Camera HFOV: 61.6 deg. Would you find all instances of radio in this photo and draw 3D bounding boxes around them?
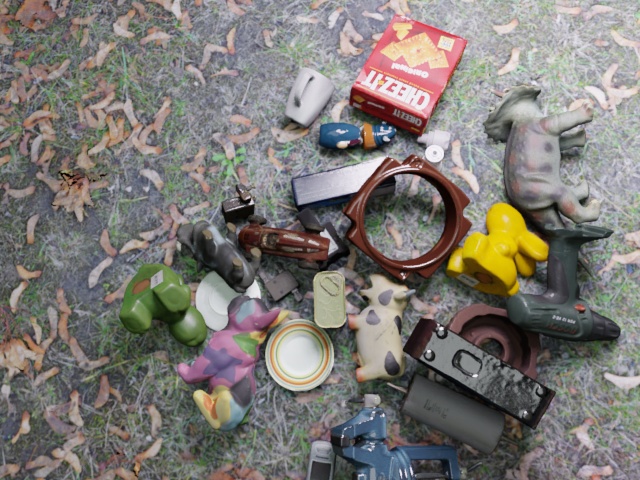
[{"bbox_3d":[0.254,0.213,0.878,0.230,0.131,0.073,29,84,9],"label":"radio"}]

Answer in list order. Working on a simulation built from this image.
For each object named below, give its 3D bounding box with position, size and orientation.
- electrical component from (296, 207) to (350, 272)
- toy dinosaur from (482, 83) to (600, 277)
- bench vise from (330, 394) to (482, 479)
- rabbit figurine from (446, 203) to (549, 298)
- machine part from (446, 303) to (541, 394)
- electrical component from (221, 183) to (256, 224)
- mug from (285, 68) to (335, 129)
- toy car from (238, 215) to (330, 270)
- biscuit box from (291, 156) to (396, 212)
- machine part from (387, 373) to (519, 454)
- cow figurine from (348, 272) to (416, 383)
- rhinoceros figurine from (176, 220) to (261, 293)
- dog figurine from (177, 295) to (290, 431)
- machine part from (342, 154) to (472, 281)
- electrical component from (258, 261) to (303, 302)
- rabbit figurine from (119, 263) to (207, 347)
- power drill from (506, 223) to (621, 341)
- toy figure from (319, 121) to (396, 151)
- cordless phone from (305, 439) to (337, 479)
[{"bbox_3d":[-0.002,-0.003,1.053,0.075,0.047,0.119,-37,76,-4],"label":"electrical component"},{"bbox_3d":[0.412,-0.133,1.015,0.192,0.131,0.404,-3,81,18],"label":"toy dinosaur"},{"bbox_3d":[0.139,0.374,0.912,0.241,0.128,0.224,5,61,-14],"label":"bench vise"},{"bbox_3d":[0.337,0.009,0.989,0.162,0.121,0.173,23,61,7],"label":"rabbit figurine"},{"bbox_3d":[0.306,0.202,0.972,0.179,0.056,0.179,-1,78,5],"label":"machine part"},{"bbox_3d":[-0.158,-0.071,1.061,0.078,0.102,0.045,-17,72,-9],"label":"electrical component"},{"bbox_3d":[-0.027,-0.287,1.097,0.081,0.109,0.107,27,92,6],"label":"mug"},{"bbox_3d":[-0.074,0.004,1.024,0.202,0.053,0.089,9,84,32],"label":"toy car"},{"bbox_3d":[0.045,-0.109,1.067,0.203,0.059,0.063,-12,77,2],"label":"biscuit box"},{"bbox_3d":[0.230,0.303,0.943,0.243,0.079,0.079,24,80,10],"label":"machine part"},{"bbox_3d":[0.116,0.156,0.986,0.127,0.085,0.195,-6,79,3],"label":"cow figurine"},{"bbox_3d":[-0.198,0.025,1.037,0.190,0.112,0.073,36,40,19],"label":"rhinoceros figurine"},{"bbox_3d":[-0.136,0.210,0.972,0.219,0.108,0.191,-38,74,3],"label":"dog figurine"},{"bbox_3d":[0.159,-0.041,0.992,0.201,0.087,0.201,39,93,-6],"label":"machine part"},{"bbox_3d":[-0.075,0.090,1.051,0.063,0.021,0.094,-36,77,-3],"label":"electrical component"},{"bbox_3d":[-0.284,0.133,1.006,0.121,0.170,0.159,-37,35,-5],"label":"rabbit figurine"},{"bbox_3d":[0.441,0.075,0.932,0.232,0.086,0.207,4,106,-16],"label":"power drill"},{"bbox_3d":[0.076,-0.212,1.091,0.155,0.058,0.064,1,82,1],"label":"toy figure"},{"bbox_3d":[0.034,0.447,0.928,0.147,0.088,0.184,6,73,7],"label":"cordless phone"}]
